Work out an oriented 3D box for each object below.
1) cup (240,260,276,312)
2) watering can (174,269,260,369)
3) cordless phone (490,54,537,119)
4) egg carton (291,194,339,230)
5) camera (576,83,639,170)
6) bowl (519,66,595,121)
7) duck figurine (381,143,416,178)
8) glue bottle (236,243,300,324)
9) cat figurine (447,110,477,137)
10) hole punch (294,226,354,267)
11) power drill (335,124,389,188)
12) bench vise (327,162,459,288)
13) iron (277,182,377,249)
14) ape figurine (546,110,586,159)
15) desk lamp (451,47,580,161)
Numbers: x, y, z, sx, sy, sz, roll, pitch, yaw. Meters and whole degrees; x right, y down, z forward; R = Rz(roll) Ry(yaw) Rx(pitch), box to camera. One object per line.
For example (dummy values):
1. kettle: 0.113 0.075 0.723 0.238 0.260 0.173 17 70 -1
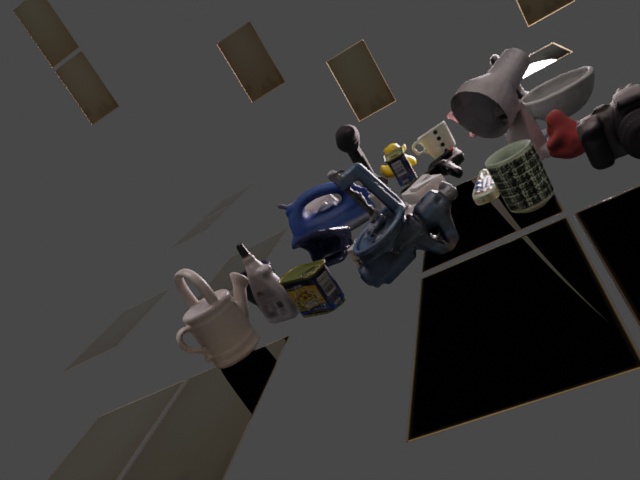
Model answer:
1. cup: -0.130 0.106 1.209 0.092 0.095 0.117 -42 17 -34
2. watering can: -0.200 0.130 1.069 0.100 0.194 0.173 -22 17 33
3. cordless phone: 0.478 -0.385 1.417 0.094 0.185 0.148 -25 16 23
4. egg carton: -0.013 -0.073 1.623 0.107 0.069 0.150 -18 19 43
5. camera: 0.476 -0.174 0.883 0.143 0.101 0.137 -24 16 29
6. bowl: 0.539 -0.316 1.283 0.167 0.075 0.167 -29 14 9
7. duck figurine: 0.217 -0.236 1.664 0.104 0.086 0.077 -28 15 13
8. glue bottle: -0.108 0.079 1.093 0.078 0.173 0.037 -20 18 38
9. cat figurine: 0.417 -0.348 1.561 0.127 0.118 0.067 -25 16 25
10. hole punch: 0.012 0.005 1.265 0.108 0.091 0.101 -21 17 35
11. power drill: 0.111 -0.239 1.641 0.075 0.208 0.229 -32 14 0
12. bench vise: 0.120 -0.054 0.974 0.208 0.220 0.121 -35 15 -14
13. iron: 0.025 -0.083 1.430 0.258 0.141 0.118 -29 15 11
14. ape figurine: 0.443 -0.196 1.043 0.078 0.092 0.076 -32 14 -2
15. desk lamp: 0.378 -0.252 1.120 0.203 0.214 0.117 -38 16 -24
